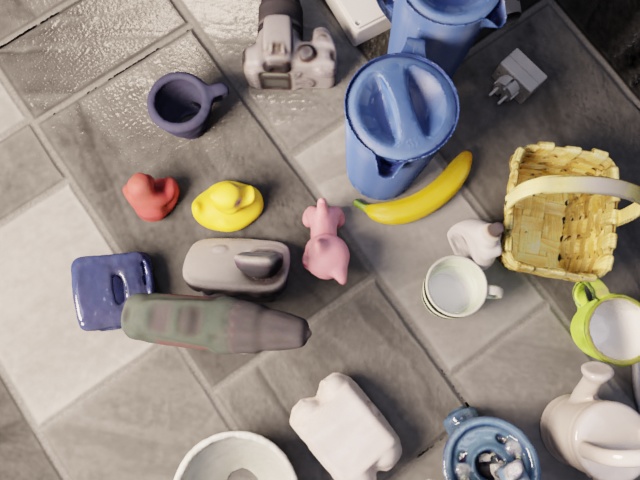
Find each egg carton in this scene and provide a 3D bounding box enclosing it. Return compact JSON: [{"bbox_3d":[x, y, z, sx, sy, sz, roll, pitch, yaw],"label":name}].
[{"bbox_3d":[0.037,0.263,0.784,0.107,0.069,0.150,-41,83,-7],"label":"egg carton"}]

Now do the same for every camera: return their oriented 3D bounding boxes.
[{"bbox_3d":[-0.044,-0.309,0.868,0.143,0.101,0.137,0,80,-1],"label":"camera"}]

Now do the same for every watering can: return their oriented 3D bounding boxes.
[{"bbox_3d":[0.361,0.248,0.729,0.101,0.194,0.173,-29,81,-5],"label":"watering can"}]

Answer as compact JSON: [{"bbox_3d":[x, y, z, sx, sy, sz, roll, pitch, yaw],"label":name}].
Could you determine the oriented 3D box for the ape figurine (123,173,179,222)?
[{"bbox_3d":[-0.249,-0.069,0.827,0.078,0.092,0.076,12,80,2],"label":"ape figurine"}]

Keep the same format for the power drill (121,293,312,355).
[{"bbox_3d":[-0.124,0.109,0.739,0.229,0.208,0.076,5,80,0],"label":"power drill"}]

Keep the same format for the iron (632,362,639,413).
[{"bbox_3d":[0.520,0.132,0.778,0.118,0.141,0.258,24,81,4],"label":"iron"}]

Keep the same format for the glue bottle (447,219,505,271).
[{"bbox_3d":[0.220,0.000,0.781,0.037,0.173,0.078,-23,81,-4],"label":"glue bottle"}]

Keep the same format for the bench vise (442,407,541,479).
[{"bbox_3d":[0.240,0.311,0.703,0.121,0.220,0.207,-40,83,-7],"label":"bench vise"}]

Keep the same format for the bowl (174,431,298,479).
[{"bbox_3d":[-0.109,0.337,0.766,0.167,0.075,0.167,0,80,-1],"label":"bowl"}]

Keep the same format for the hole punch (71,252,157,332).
[{"bbox_3d":[-0.284,0.069,0.803,0.101,0.091,0.108,-12,80,-3],"label":"hole punch"}]

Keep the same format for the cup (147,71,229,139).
[{"bbox_3d":[-0.187,-0.193,0.849,0.118,0.095,0.091,-21,81,-4],"label":"cup"}]

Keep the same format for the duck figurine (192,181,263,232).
[{"bbox_3d":[-0.137,-0.056,0.830,0.104,0.086,0.077,-11,80,-3],"label":"duck figurine"}]

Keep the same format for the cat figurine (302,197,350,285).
[{"bbox_3d":[0.007,0.003,0.805,0.067,0.118,0.128,-3,80,-1],"label":"cat figurine"}]

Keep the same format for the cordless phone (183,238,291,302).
[{"bbox_3d":[-0.115,0.030,0.764,0.147,0.185,0.094,0,80,-1],"label":"cordless phone"}]
